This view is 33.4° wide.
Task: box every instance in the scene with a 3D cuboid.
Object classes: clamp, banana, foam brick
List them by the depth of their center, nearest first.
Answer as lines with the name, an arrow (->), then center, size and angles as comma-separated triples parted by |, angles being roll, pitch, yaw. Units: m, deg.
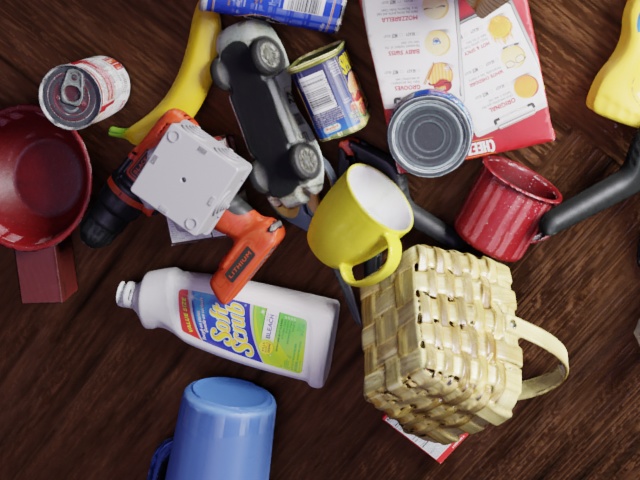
clamp -> 0.322, -0.064, 1.065 | 0.164, 0.036, 0.210 | 11, 120, -28
clamp -> 0.078, -0.037, 1.154 | 0.120, 0.039, 0.171 | -19, 103, 16
banana -> -0.154, -0.169, 1.155 | 0.069, 0.037, 0.198 | 38, 107, -4
foam brick -> -0.316, 0.030, 1.227 | 0.051, 0.053, 0.078 | -1, 105, 9

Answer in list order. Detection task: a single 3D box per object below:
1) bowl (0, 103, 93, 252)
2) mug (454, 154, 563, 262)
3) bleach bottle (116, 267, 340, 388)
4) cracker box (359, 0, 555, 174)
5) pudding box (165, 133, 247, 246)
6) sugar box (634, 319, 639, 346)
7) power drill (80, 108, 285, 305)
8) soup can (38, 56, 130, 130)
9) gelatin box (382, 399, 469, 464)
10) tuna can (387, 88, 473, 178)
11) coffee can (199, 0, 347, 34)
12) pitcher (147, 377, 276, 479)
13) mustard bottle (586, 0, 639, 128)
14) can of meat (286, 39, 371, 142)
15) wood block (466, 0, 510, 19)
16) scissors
bowl -> -0.316, -0.069, 1.189 | 0.162, 0.055, 0.162 | 1, 94, 15
mug -> 0.202, -0.029, 1.120 | 0.117, 0.093, 0.082 | 13, 116, -28
bleach bottle -> -0.108, 0.092, 1.209 | 0.251, 0.068, 0.102 | 11, 106, 8
cracker box -> 0.137, -0.192, 1.087 | 0.164, 0.072, 0.214 | -11, 104, 13
pudding box -> -0.131, -0.056, 1.183 | 0.090, 0.039, 0.113 | -8, 101, 14
sugar box -> 0.381, 0.040, 1.103 | 0.048, 0.093, 0.176 | 15, 108, 2
power drill -> -0.146, -0.018, 1.142 | 0.187, 0.057, 0.185 | 41, 107, 1
soup can -> -0.248, -0.159, 1.138 | 0.068, 0.102, 0.068 | 2, 106, 8
gelatin box -> 0.127, 0.200, 1.219 | 0.089, 0.030, 0.073 | 38, 109, -3
tuna can -> 0.109, -0.106, 1.062 | 0.086, 0.033, 0.086 | 3, 108, 9
coffee can -> -0.044, -0.268, 1.062 | 0.140, 0.103, 0.103 | 9, 107, -7
pitcher -> -0.129, 0.285, 1.240 | 0.149, 0.145, 0.243 | 8, 103, -6
mustard bottle -> 0.344, -0.205, 1.058 | 0.096, 0.058, 0.192 | 18, 107, -5
can of meat -> 0.012, -0.154, 1.101 | 0.057, 0.102, 0.084 | -20, 104, 14
wood block -> 0.207, -0.305, 0.975 | 0.205, 0.091, 0.090 | -42, 98, -26
scissors -> -0.008, 0.001, 1.183 | 0.096, 0.016, 0.202 | 3, 112, 27
